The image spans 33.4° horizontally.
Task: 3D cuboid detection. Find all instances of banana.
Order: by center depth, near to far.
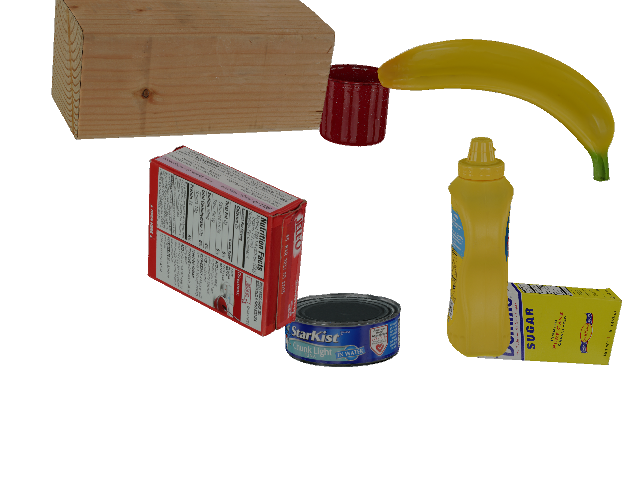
[{"bbox_3d":[0.143,-0.112,0.796,0.197,0.069,0.037,23,-2,-6],"label":"banana"}]

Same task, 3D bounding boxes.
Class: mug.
[{"bbox_3d":[0.048,-0.168,1.310,0.093,0.081,0.117,17,26,28],"label":"mug"}]

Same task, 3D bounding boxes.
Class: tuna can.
[{"bbox_3d":[0.016,0.065,0.781,0.086,0.034,0.086,-1,11,0],"label":"tuna can"}]

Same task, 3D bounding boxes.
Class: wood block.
[{"bbox_3d":[-0.104,-0.143,0.865,0.205,0.091,0.090,-5,33,-26],"label":"wood block"}]

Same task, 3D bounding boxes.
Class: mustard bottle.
[{"bbox_3d":[0.144,0.002,0.966,0.058,0.192,0.096,-1,17,4],"label":"mustard bottle"}]

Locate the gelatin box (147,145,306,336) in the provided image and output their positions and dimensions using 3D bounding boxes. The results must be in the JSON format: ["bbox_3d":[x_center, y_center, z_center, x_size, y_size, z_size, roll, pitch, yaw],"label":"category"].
[{"bbox_3d":[-0.051,-0.001,0.564,0.089,0.073,0.030,24,34,30],"label":"gelatin box"}]

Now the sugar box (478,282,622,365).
[{"bbox_3d":[0.280,0.104,1.337,0.176,0.093,0.048,3,18,-11],"label":"sugar box"}]
